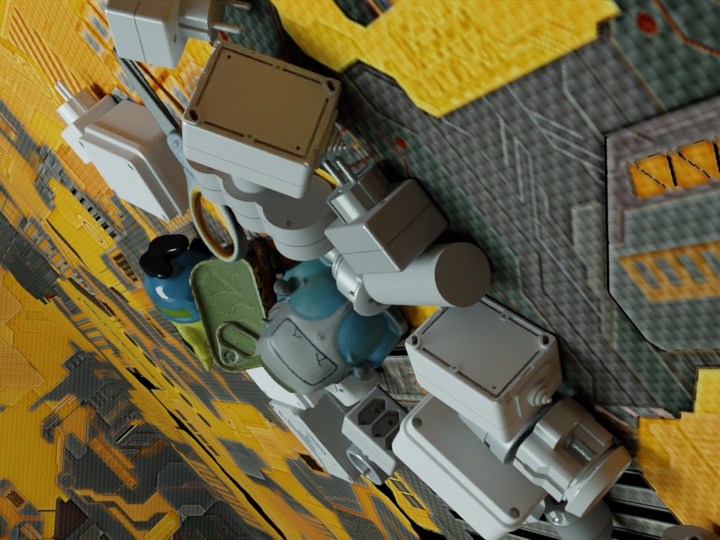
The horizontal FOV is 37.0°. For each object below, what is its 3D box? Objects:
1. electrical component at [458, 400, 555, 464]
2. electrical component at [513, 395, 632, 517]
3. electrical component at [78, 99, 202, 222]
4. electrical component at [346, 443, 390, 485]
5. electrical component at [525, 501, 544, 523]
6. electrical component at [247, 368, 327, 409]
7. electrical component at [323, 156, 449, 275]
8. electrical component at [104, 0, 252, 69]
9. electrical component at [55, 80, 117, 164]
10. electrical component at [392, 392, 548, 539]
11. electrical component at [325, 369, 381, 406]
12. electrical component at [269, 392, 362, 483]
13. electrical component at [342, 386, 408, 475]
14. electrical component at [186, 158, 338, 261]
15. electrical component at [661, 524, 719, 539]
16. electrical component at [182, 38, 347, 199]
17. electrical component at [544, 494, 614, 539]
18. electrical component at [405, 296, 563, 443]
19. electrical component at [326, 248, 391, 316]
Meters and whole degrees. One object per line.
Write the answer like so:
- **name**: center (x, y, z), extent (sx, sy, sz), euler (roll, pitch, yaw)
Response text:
- **electrical component**: center (0.102, 0.099, 0.751), extent (0.047, 0.055, 0.055), euler (42, 161, 24)
- **electrical component**: center (0.142, 0.126, 0.716), extent (0.057, 0.058, 0.078), euler (42, 160, 20)
- **electrical component**: center (-0.190, -0.098, 0.958), extent (0.113, 0.057, 0.078), euler (25, 152, 46)
- **electrical component**: center (0.019, 0.187, 1.105), extent (0.055, 0.047, 0.055), euler (40, 160, 18)
- **electrical component**: center (0.123, 0.171, 0.864), extent (0.055, 0.048, 0.066), euler (38, 160, 1)
- **electrical component**: center (-0.085, 0.080, 1.096), extent (0.108, 0.056, 0.109), euler (53, 160, -19)
- **electrical component**: center (0.005, -0.041, 0.683), extent (0.076, 0.047, 0.066), euler (51, 160, -15)
- **electrical component**: center (-0.106, -0.161, 0.657), extent (0.077, 0.065, 0.047), euler (13, 155, 5)
- **electrical component**: center (-0.262, -0.147, 1.021), extent (0.076, 0.047, 0.066), euler (51, 160, -14)
- **electrical component**: center (0.090, 0.136, 0.806), extent (0.113, 0.078, 0.057), euler (42, 153, 12)
- **electrical component**: center (-0.028, 0.085, 1.004), extent (0.077, 0.044, 0.079), euler (50, 160, -9)
- **electrical component**: center (-0.033, 0.165, 1.155), extent (0.113, 0.057, 0.078), euler (52, 160, -17)
- **electrical component**: center (0.021, 0.163, 1.044), extent (0.066, 0.047, 0.076), euler (40, 154, 16)
- **electrical component**: center (-0.075, -0.069, 0.783), extent (0.138, 0.052, 0.073), euler (35, 157, 30)
- **electrical component**: center (0.222, 0.196, 0.711), extent (0.043, 0.043, 0.081), euler (32, 156, 35)
- **electrical component**: center (-0.055, -0.088, 0.660), extent (0.096, 0.061, 0.061), euler (20, 159, -1)
- **electrical component**: center (0.169, 0.189, 0.806), extent (0.062, 0.043, 0.043), euler (51, 160, -17)
- **electrical component**: center (0.087, 0.066, 0.702), extent (0.096, 0.062, 0.061), euler (32, 157, 34)
- **electrical component**: center (0.000, 0.000, 0.781), extent (0.062, 0.048, 0.048), euler (41, 162, 35)
